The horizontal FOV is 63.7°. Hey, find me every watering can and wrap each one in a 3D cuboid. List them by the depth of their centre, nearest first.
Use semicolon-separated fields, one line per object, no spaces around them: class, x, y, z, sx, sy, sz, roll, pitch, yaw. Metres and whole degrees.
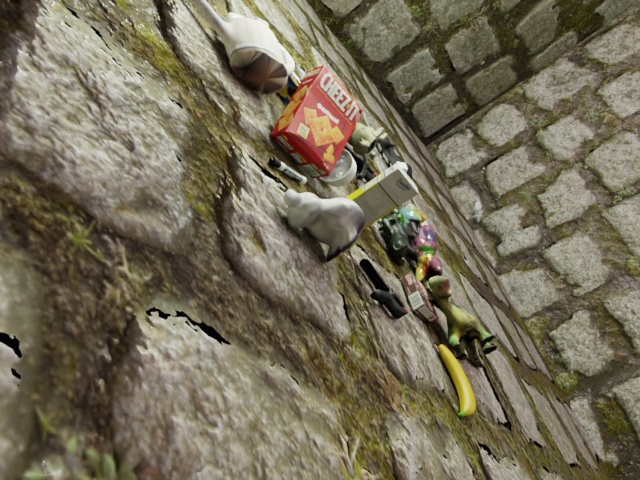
watering can;-0.192;-0.476;1.229;0.345;0.102;0.229;20;40;-38

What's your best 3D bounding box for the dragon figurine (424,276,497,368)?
dragon figurine;0.378;0.216;1.453;0.248;0.122;0.402;64;4;33

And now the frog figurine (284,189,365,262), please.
frog figurine;0.003;-0.050;0.991;0.159;0.124;0.137;44;-12;-7
